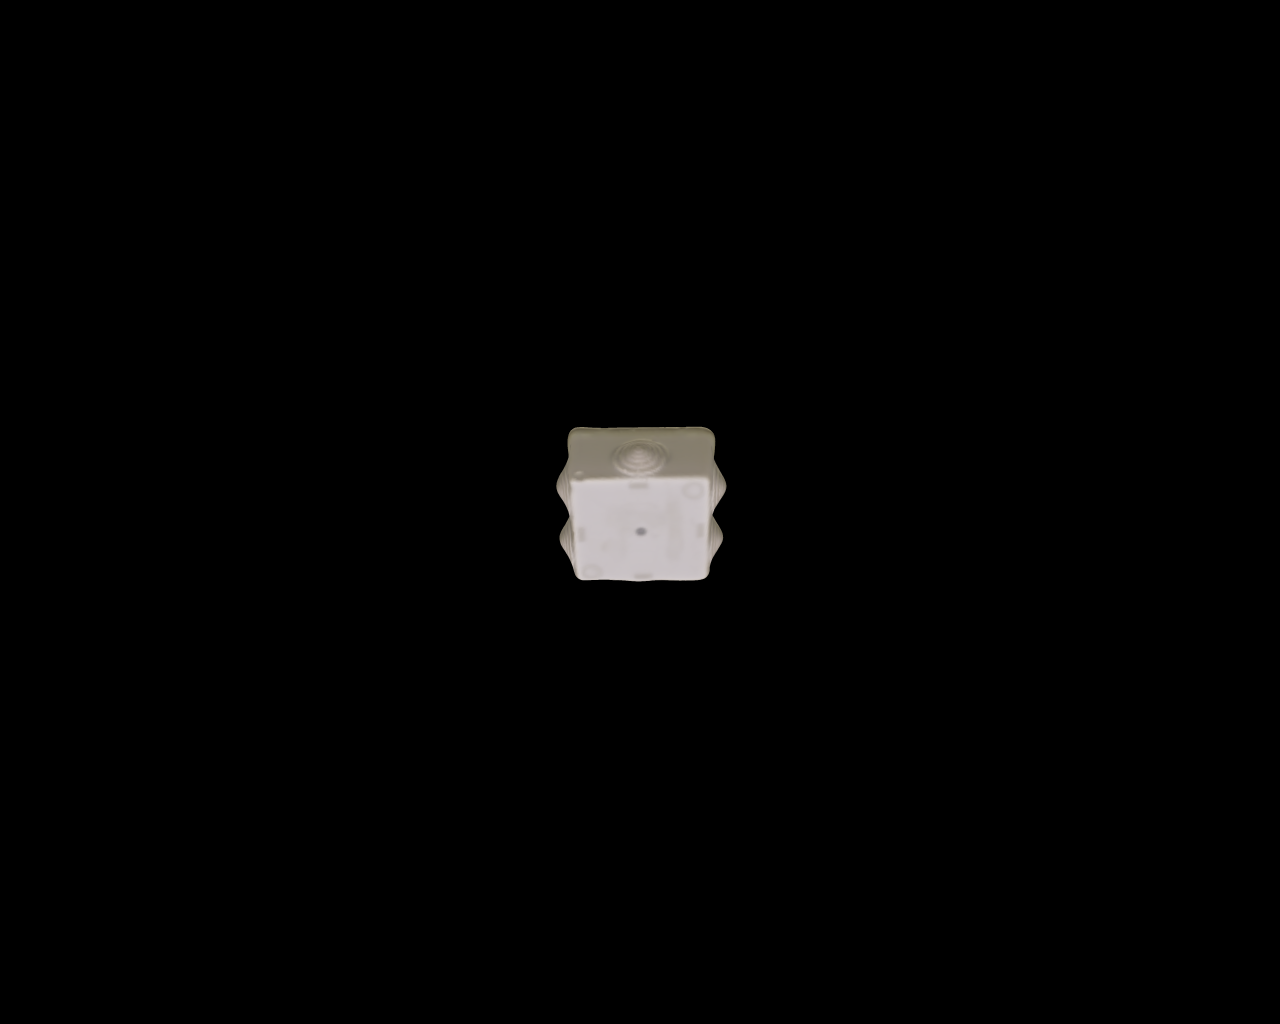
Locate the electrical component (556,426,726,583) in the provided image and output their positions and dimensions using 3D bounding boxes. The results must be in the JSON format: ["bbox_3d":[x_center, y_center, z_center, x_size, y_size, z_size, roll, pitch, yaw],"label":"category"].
[{"bbox_3d":[0.001,-0.003,0.650,0.100,0.099,0.048,0,40,0],"label":"electrical component"}]
